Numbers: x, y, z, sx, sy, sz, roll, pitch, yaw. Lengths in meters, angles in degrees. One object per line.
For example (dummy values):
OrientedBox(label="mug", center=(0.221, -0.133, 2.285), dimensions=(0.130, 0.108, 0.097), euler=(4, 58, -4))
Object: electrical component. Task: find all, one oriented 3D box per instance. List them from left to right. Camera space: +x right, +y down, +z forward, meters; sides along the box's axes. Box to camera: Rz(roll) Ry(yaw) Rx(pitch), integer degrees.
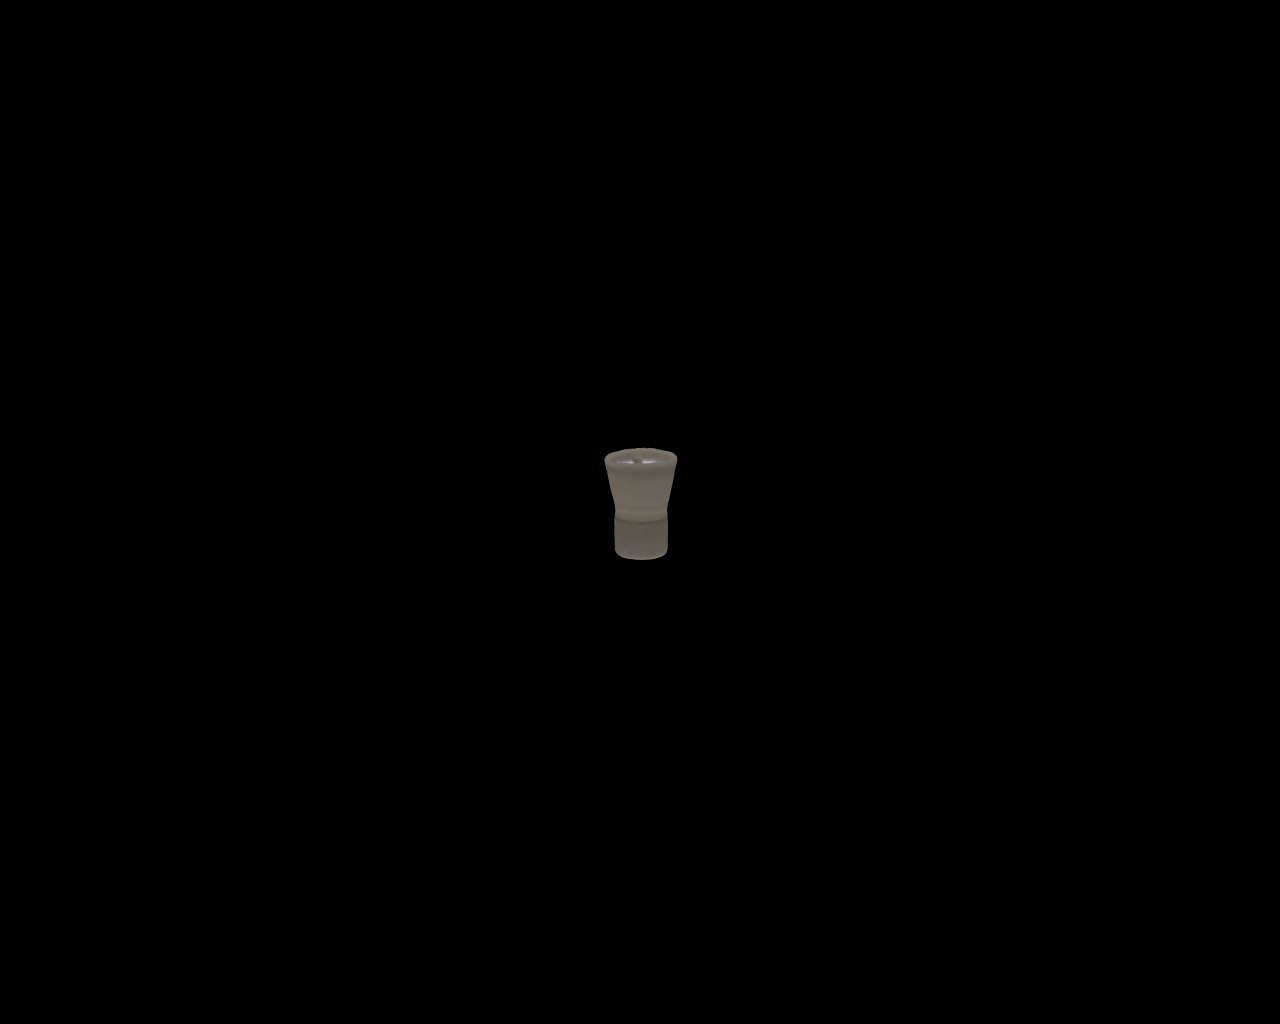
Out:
OrientedBox(label="electrical component", center=(0.001, -0.003, 0.650), dimensions=(0.044, 0.065, 0.044), euler=(0, 14, 0))
